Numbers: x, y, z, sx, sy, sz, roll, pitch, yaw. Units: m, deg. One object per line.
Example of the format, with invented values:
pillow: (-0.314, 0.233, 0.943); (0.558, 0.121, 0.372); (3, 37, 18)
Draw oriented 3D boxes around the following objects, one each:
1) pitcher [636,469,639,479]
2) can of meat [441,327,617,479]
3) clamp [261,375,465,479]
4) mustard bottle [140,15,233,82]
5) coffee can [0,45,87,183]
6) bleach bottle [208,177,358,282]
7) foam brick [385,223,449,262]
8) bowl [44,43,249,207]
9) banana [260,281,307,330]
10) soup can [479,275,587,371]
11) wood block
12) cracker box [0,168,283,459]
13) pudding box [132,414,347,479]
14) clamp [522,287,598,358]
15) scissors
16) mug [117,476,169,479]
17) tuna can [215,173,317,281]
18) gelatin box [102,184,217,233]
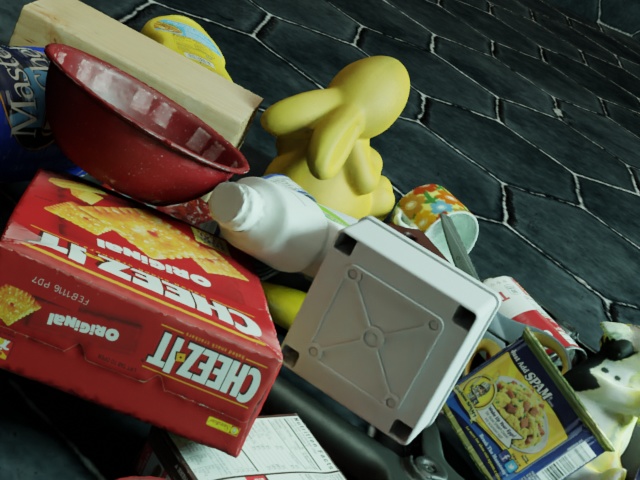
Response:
pitcher: (0.330, 0.205, 0.790); (0.145, 0.149, 0.242); (-5, 5, 28)
can of meat: (0.142, 0.126, 0.748); (0.057, 0.084, 0.102); (46, 10, -50)
clamp: (0.066, 0.157, 0.697); (0.164, 0.036, 0.210); (5, 32, -46)
mustard bottle: (-0.146, -0.193, 1.134); (0.096, 0.058, 0.192); (18, 26, -25)
coffee can: (-0.234, -0.092, 0.780); (0.103, 0.103, 0.140); (40, 26, 23)
bleach bottle: (-0.005, 0.001, 0.790); (0.103, 0.068, 0.250); (28, 2, 33)
foam brick: (0.080, 0.029, 0.949); (0.052, 0.051, 0.078); (9, 31, -39)
bowl: (-0.130, -0.070, 0.740); (0.162, 0.055, 0.162); (32, 10, -7)
banana: (0.036, 0.077, 0.830); (0.197, 0.037, 0.070); (21, -2, -23)
soup can: (0.170, 0.086, 0.914); (0.068, 0.069, 0.102); (7, 32, -40)
wood block: (-0.167, -0.125, 0.938); (0.206, 0.090, 0.090); (28, 24, -2)
cracker box: (-0.117, 0.031, 0.648); (0.164, 0.072, 0.214); (23, 9, -14)
pudding box: (-0.037, 0.143, 0.610); (0.113, 0.039, 0.090); (8, 29, -44)
clamp: (0.230, 0.099, 0.993); (0.120, 0.039, 0.172); (25, 21, -43)
scissors: (0.152, 0.056, 0.881); (0.096, 0.016, 0.201); (-7, 57, 12)
mug: (-0.073, 0.172, 0.457); (0.093, 0.082, 0.117); (6, 32, -41)
tuna can: (-0.043, -0.010, 0.850); (0.034, 0.086, 0.085); (39, 26, 26)
gelatin box: (-0.130, -0.021, 0.845); (0.073, 0.030, 0.089); (34, 24, 13)
